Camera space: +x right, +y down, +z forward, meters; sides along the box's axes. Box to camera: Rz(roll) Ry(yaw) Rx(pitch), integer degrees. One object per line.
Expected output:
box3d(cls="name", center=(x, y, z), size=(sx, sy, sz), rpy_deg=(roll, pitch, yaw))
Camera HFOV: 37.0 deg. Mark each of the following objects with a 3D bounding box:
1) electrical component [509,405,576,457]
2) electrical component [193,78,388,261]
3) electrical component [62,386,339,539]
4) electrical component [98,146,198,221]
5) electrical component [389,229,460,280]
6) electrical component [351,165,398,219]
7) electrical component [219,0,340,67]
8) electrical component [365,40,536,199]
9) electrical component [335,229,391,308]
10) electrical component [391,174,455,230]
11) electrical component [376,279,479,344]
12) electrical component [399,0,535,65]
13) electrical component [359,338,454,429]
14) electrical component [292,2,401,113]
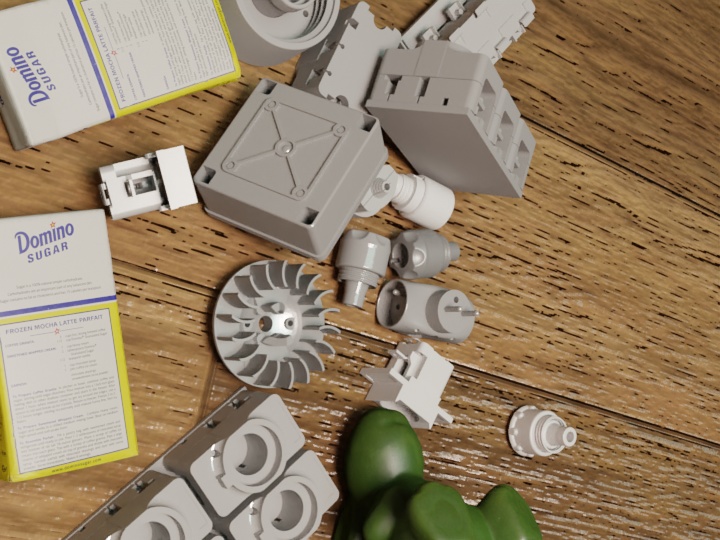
box3d(cls="electrical component", center=(0.173, 0.152, 1.001), size=(0.048, 0.062, 0.048), rpy_deg=(1, 88, -35))
box3d(cls="electrical component", center=(-0.051, -0.077, 0.817), size=(0.108, 0.109, 0.056), rpy_deg=(-59, 159, -22))
box3d(cls="electrical component", center=(-0.113, 0.186, 0.797), size=(0.186, 0.060, 0.105), rpy_deg=(-40, 111, -29))
box3d(cls="electrical component", center=(-0.154, -0.061, 0.771), size=(0.064, 0.081, 0.042), rpy_deg=(-14, 97, -13))
box3d(cls="electrical component", center=(0.059, -0.014, 0.937), size=(0.062, 0.043, 0.043), rpy_deg=(-5, 91, -37))
box3d(cls="electrical component", center=(-0.002, -0.064, 0.872), size=(0.043, 0.081, 0.043), rpy_deg=(1, 88, -35))
box3d(cls="electrical component", center=(-0.066, -0.219, 0.844), size=(0.108, 0.060, 0.108), rpy_deg=(1, 88, -36))
box3d(cls="electrical component", center=(0.081, -0.123, 0.893), size=(0.150, 0.089, 0.061), rpy_deg=(43, 61, -57))
box3d(cls="electrical component", center=(0.000, 0.000, 0.895), size=(0.043, 0.043, 0.062), rpy_deg=(19, 79, -34))
box3d(cls="electrical component", center=(0.046, -0.064, 0.931), size=(0.078, 0.040, 0.040), rpy_deg=(24, 75, -32))
box3d(cls="electrical component", center=(0.068, 0.036, 0.919), size=(0.077, 0.079, 0.043), rpy_deg=(15, 79, -34))
box3d(cls="electrical component", center=(0.097, -0.210, 0.958), size=(0.121, 0.063, 0.078), rpy_deg=(-49, 115, -26))
box3d(cls="electrical component", center=(0.046, 0.097, 0.925), size=(0.081, 0.042, 0.063), rpy_deg=(42, 64, -28))
box3d(cls="electrical component", center=(-0.015, -0.165, 0.881), size=(0.050, 0.056, 0.089), rpy_deg=(34, 70, -30))
